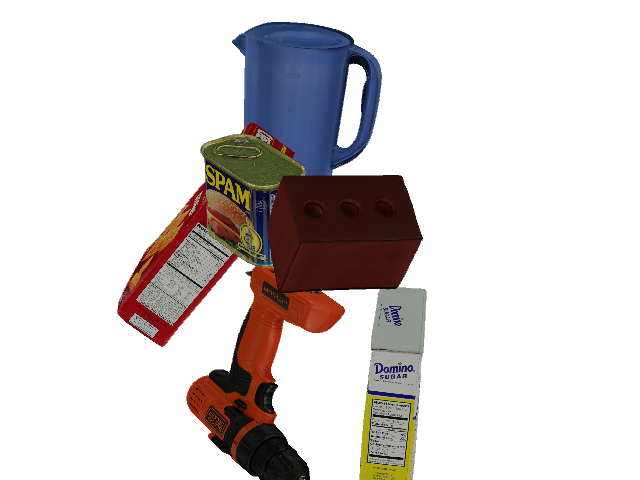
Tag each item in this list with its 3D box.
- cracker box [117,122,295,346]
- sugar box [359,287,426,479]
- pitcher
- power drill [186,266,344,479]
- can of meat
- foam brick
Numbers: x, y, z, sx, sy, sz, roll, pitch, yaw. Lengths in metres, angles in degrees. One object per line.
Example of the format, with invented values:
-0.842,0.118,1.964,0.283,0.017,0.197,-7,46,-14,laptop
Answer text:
-0.125,-0.011,1.167,0.072,0.214,0.164,36,24,-11,cracker box
0.058,0.135,0.874,0.048,0.176,0.093,3,29,6,sugar box
-0.025,-0.141,1.325,0.144,0.243,0.149,-10,28,-30,pitcher
-0.047,0.133,1.043,0.057,0.188,0.185,14,14,-46,power drill
-0.059,-0.034,0.928,0.057,0.084,0.102,-21,37,-32,can of meat
0.012,-0.004,0.641,0.078,0.053,0.051,-2,-36,-17,foam brick
